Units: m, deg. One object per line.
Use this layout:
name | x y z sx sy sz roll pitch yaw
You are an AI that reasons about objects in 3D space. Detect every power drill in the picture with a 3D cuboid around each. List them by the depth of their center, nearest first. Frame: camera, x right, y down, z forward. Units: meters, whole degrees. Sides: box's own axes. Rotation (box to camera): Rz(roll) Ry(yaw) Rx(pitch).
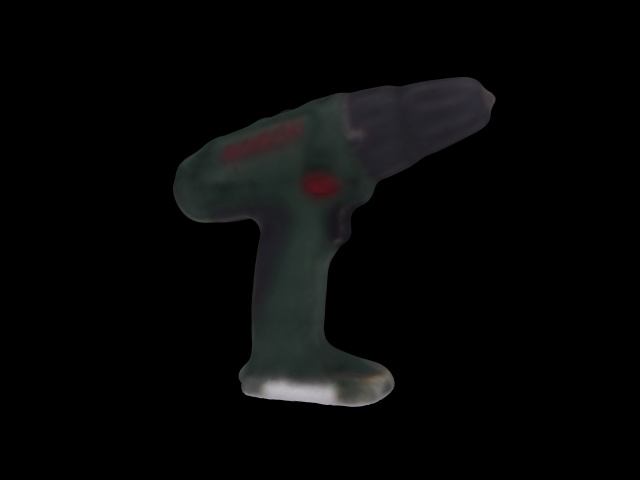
power drill | 0.004 0.001 0.400 0.229 0.208 0.076 0 0 21
